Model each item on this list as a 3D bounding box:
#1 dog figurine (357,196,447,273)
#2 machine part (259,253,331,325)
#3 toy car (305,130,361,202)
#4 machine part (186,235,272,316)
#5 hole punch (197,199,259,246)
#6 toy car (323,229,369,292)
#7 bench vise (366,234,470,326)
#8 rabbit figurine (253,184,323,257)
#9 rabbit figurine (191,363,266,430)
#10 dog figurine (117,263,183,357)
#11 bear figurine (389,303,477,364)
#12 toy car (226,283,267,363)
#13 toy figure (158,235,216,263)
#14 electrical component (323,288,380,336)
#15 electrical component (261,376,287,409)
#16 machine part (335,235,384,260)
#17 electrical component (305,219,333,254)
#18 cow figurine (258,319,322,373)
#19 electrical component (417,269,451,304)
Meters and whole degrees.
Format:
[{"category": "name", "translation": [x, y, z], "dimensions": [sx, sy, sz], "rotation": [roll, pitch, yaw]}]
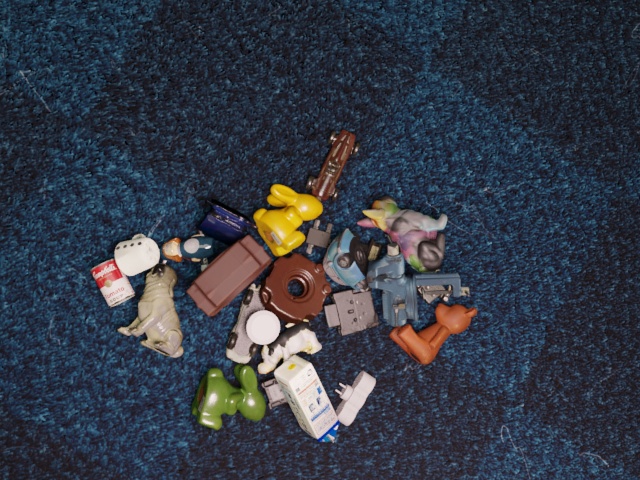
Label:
[{"category": "dog figurine", "translation": [0.205, -0.017, 1.385], "dimensions": [0.219, 0.108, 0.191], "rotation": [11, 68, -2]}, {"category": "machine part", "translation": [-0.061, 0.120, 1.344], "dimensions": [0.179, 0.056, 0.179], "rotation": [6, 71, -19]}, {"category": "toy car", "translation": [0.037, -0.196, 1.409], "dimensions": [0.089, 0.053, 0.202], "rotation": [26, 84, -2]}, {"category": "machine part", "translation": [-0.214, 0.084, 1.279], "dimensions": [0.201, 0.201, 0.087], "rotation": [-43, 89, -8]}, {"category": "hole punch", "translation": [-0.236, -0.038, 1.325], "dimensions": [0.142, 0.116, 0.092], "rotation": [31, 88, -17]}, {"category": "toy car", "translation": [0.063, 0.058, 1.347], "dimensions": [0.103, 0.109, 0.161], "rotation": [-14, 124, 31]}, {"category": "bench vise", "translation": [0.236, 0.105, 1.296], "dimensions": [0.241, 0.129, 0.223], "rotation": [-2, 103, 9]}, {"category": "rabbit figurine", "translation": [-0.077, -0.062, 1.368], "dimensions": [0.173, 0.122, 0.162], "rotation": [-36, 81, -22]}, {"category": "rabbit figurine", "translation": [-0.211, 0.382, 1.319], "dimensions": [0.170, 0.121, 0.159], "rotation": [20, 76, -23]}, {"category": "dog figurine", "translation": [-0.374, 0.171, 1.314], "dimensions": [0.172, 0.121, 0.190], "rotation": [47, 58, -37]}, {"category": "bear figurine", "translation": [0.295, 0.218, 1.377], "dimensions": [0.132, 0.120, 0.196], "rotation": [44, 80, 1]}, {"category": "toy car", "translation": [-0.175, 0.207, 1.348], "dimensions": [0.073, 0.056, 0.201], "rotation": [22, 80, -12]}, {"category": "toy figure", "translation": [-0.336, 0.021, 1.331], "dimensions": [0.155, 0.057, 0.064], "rotation": [-6, 45, 6]}, {"category": "electrical component", "translation": [0.077, 0.183, 1.382], "dimensions": [0.134, 0.058, 0.115], "rotation": [-13, 86, -9]}, {"category": "electrical component", "translation": [-0.083, 0.369, 1.353], "dimensions": [0.119, 0.048, 0.074], "rotation": [-16, 89, -6]}, {"category": "machine part", "translation": [0.095, 0.026, 1.407], "dimensions": [0.139, 0.039, 0.084], "rotation": [16, 92, -8]}, {"category": "electrical component", "translation": [-0.003, -0.004, 1.403], "dimensions": [0.063, 0.021, 0.094], "rotation": [18, 83, -6]}, {"category": "cow figurine", "translation": [-0.089, 0.267, 1.348], "dimensions": [0.167, 0.068, 0.098], "rotation": [-23, 83, -12]}, {"category": "electrical component", "translation": [0.298, 0.124, 1.420], "dimensions": [0.078, 0.045, 0.102], "rotation": [-32, 90, -10]}]
